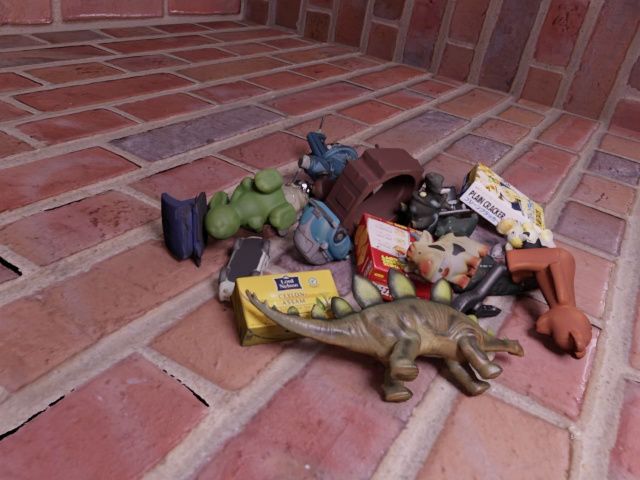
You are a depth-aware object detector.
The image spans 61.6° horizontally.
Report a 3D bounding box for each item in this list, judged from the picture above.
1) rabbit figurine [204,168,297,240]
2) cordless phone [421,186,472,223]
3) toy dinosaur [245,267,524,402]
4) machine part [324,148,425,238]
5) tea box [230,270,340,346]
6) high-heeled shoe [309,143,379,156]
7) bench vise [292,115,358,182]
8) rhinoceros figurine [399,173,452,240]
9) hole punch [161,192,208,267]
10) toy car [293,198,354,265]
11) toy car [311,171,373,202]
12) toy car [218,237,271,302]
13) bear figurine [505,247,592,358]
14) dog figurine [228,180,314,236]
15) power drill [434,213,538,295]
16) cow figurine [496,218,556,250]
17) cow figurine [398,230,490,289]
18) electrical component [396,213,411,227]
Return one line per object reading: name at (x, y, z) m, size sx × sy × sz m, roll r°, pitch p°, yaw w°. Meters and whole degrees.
rabbit figurine at (-0.161, -0.063, 1.062) m, size 0.170 × 0.121 × 0.159 m, roll -29°, pitch 23°, yaw -28°
cordless phone at (0.323, -0.043, 1.316) m, size 0.146 × 0.088 × 0.184 m, roll -7°, pitch 45°, yaw -29°
toy dinosaur at (0.120, 0.144, 0.842) m, size 0.471 × 0.105 × 0.199 m, roll 7°, pitch 44°, yaw -19°
machine part at (0.119, -0.105, 1.191) m, size 0.201 × 0.201 × 0.087 m, roll -8°, pitch 50°, yaw -41°
tea box at (-0.054, 0.111, 0.897) m, size 0.170 × 0.068 × 0.098 m, roll -6°, pitch 55°, yaw -24°
high-heeled shoe at (0.088, -0.202, 1.533) m, size 0.249 × 0.086 × 0.145 m, roll -10°, pitch 63°, yaw -1°
bench vise at (0.013, -0.215, 1.430) m, size 0.223 × 0.128 × 0.241 m, roll 1°, pitch 48°, yaw -30°
rhinoceros figurine at (0.240, -0.062, 1.199) m, size 0.112 × 0.190 × 0.073 m, roll -15°, pitch 43°, yaw -11°
hole punch at (-0.267, -0.030, 1.043) m, size 0.092 × 0.142 × 0.116 m, roll 2°, pitch 21°, yaw -8°
toy car at (-0.002, -0.003, 1.091) m, size 0.103 × 0.161 × 0.109 m, roll -37°, pitch 59°, yaw -5°
toy car at (0.057, -0.116, 1.301) m, size 0.053 × 0.089 × 0.202 m, roll -13°, pitch -8°, yaw 43°
toy car at (-0.140, 0.051, 1.015) m, size 0.074 × 0.056 × 0.202 m, roll 4°, pitch 29°, yaw 3°
bear figurine at (0.421, 0.117, 0.988) m, size 0.132 × 0.196 × 0.120 m, roll -7°, pitch -19°, yaw 25°
dog figurine at (-0.110, -0.098, 1.244) m, size 0.172 × 0.121 × 0.190 m, roll 26°, pitch 21°, yaw 1°
power drill at (0.356, 0.037, 1.161) m, size 0.232 × 0.086 × 0.207 m, roll -6°, pitch 50°, yaw -20°
cow figurine at (0.471, 0.011, 1.224) m, size 0.167 × 0.068 × 0.098 m, roll 18°, pitch 47°, yaw -28°
cow figurine at (0.228, 0.030, 0.990) m, size 0.127 × 0.085 × 0.195 m, roll 29°, pitch 23°, yaw 20°
electrical component at (0.196, -0.073, 1.314) m, size 0.048 × 0.074 × 0.119 m, roll 13°, pitch 33°, yaw 3°
